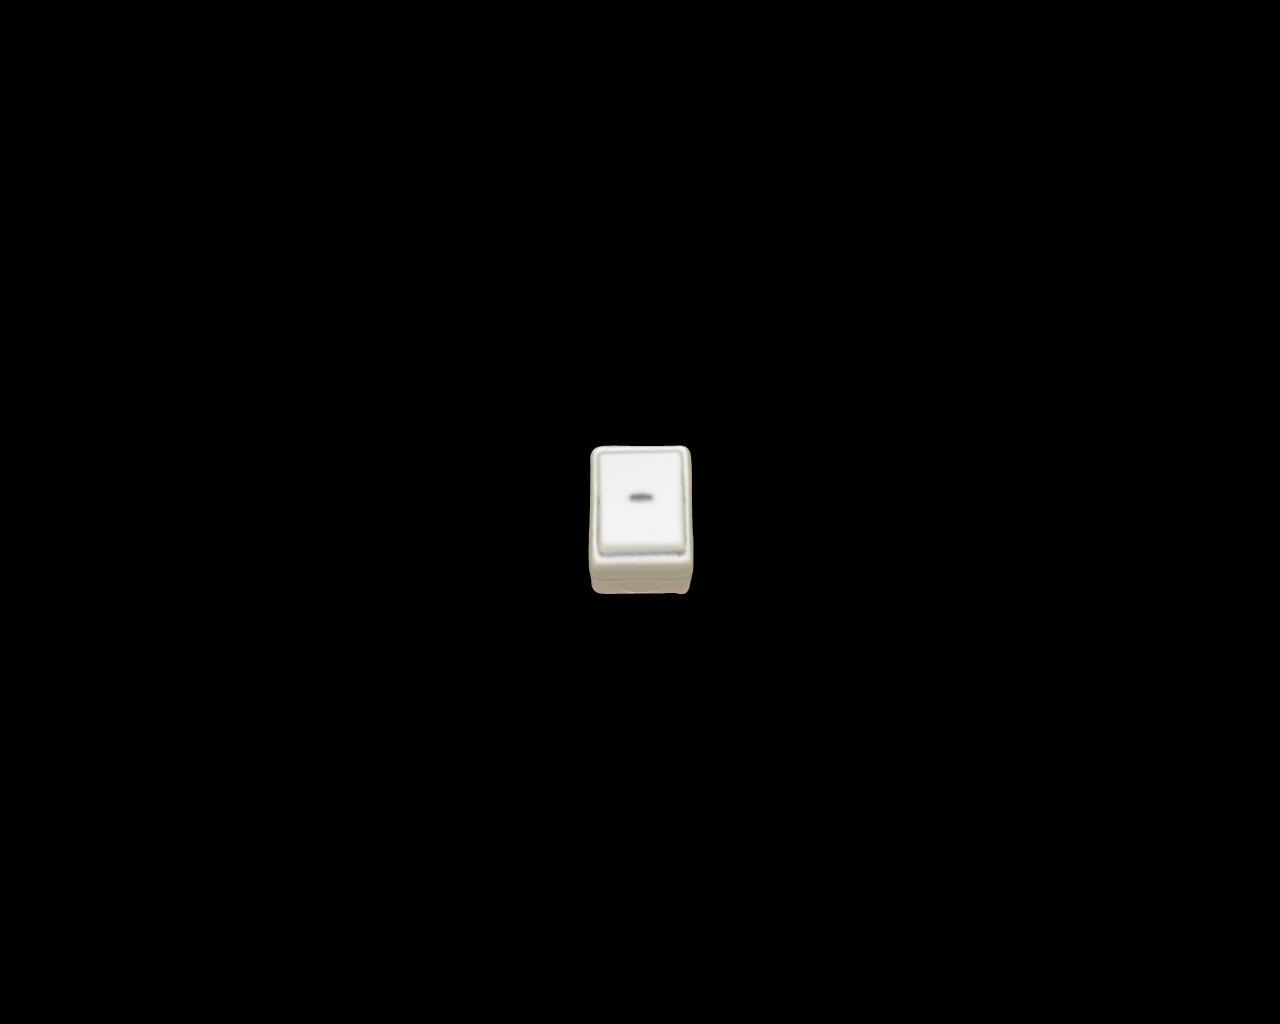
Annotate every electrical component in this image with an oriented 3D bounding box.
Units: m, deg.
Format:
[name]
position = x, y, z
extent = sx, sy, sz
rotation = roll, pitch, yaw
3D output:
[electrical component]
position = 0.001, -0.003, 0.650
extent = 0.062, 0.096, 0.061
rotation = 0, -24, 0
